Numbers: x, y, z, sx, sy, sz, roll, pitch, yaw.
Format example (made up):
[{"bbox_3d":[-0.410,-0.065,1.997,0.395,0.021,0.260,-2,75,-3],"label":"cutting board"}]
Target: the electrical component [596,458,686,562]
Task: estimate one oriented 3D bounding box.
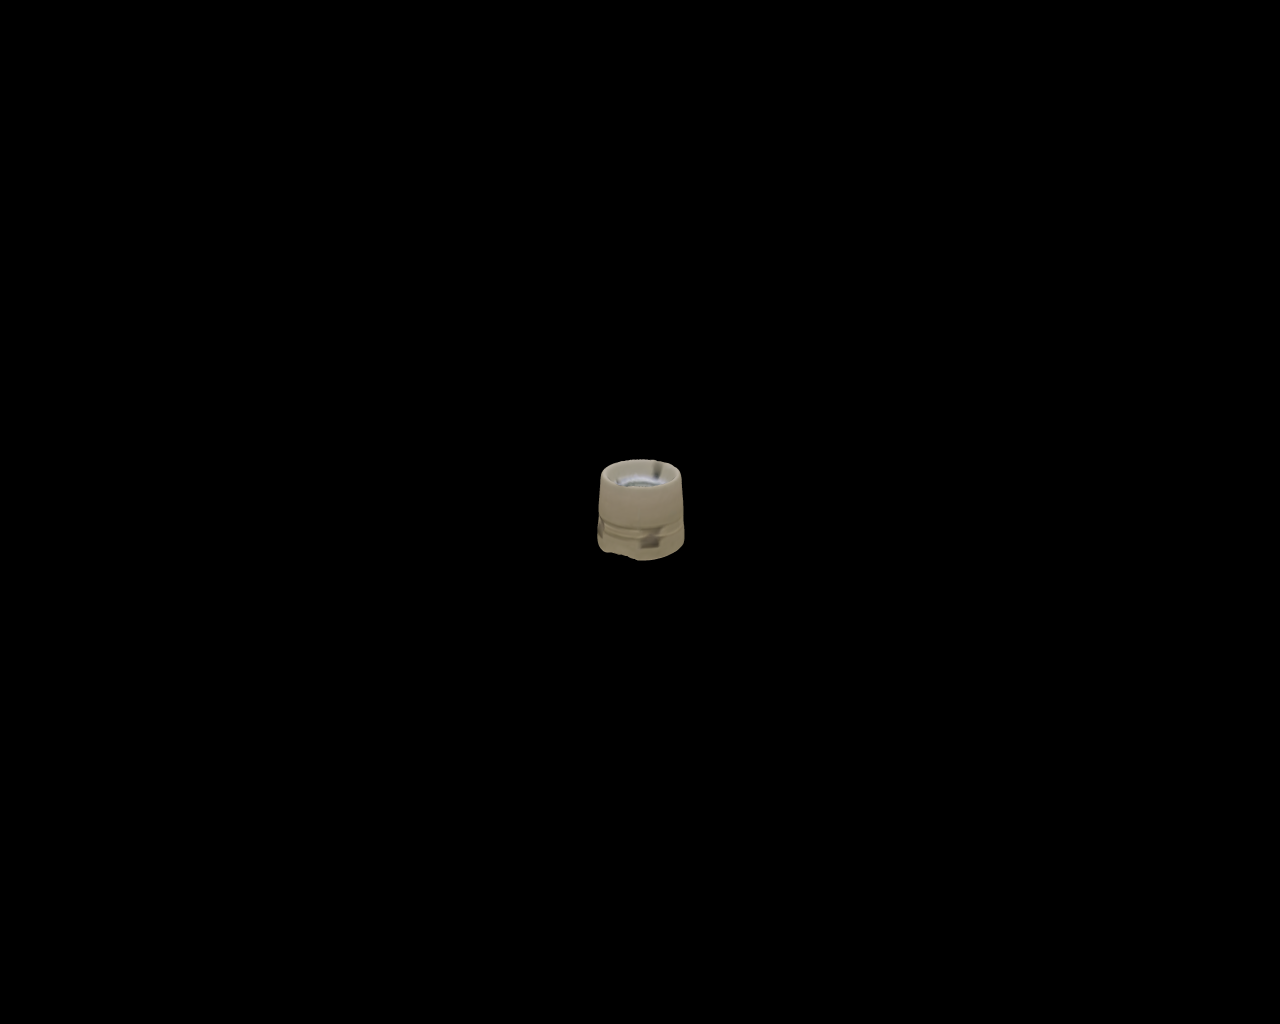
[{"bbox_3d":[0.001,-0.003,0.650,0.055,0.047,0.055,0,24,0],"label":"electrical component"}]
